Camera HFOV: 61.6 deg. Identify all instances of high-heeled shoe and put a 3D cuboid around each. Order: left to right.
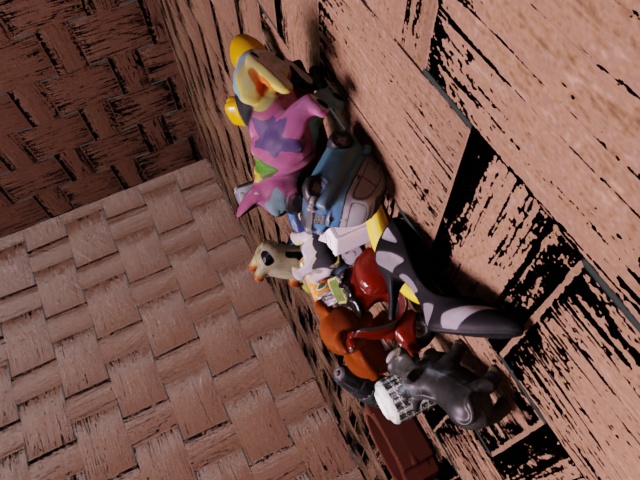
[{"bbox_3d":[0.152,0.039,0.657,0.249,0.086,0.145,-1,80,57],"label":"high-heeled shoe"}]

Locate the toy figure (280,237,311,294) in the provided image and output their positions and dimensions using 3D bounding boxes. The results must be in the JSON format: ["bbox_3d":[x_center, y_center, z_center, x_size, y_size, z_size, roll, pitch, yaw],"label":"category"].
[{"bbox_3d":[-0.046,0.070,1.496,0.180,0.082,0.089,49,180,35],"label":"toy figure"}]

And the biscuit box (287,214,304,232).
[{"bbox_3d":[-0.047,-0.094,1.215,0.059,0.063,0.202,53,163,45],"label":"biscuit box"}]

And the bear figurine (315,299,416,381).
[{"bbox_3d":[0.075,0.161,0.933,0.120,0.132,0.195,57,175,40],"label":"bear figurine"}]

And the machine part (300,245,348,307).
[{"bbox_3d":[0.025,0.062,1.166,0.243,0.079,0.079,57,165,34],"label":"machine part"}]

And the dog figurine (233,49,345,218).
[{"bbox_3d":[-0.075,-0.139,0.783,0.191,0.219,0.108,34,-154,-1],"label":"dog figurine"}]

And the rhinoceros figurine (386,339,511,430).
[{"bbox_3d":[0.165,0.195,0.726,0.190,0.112,0.073,22,138,62],"label":"rhinoceros figurine"}]

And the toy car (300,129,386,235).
[{"bbox_3d":[0.039,-0.073,0.754,0.103,0.162,0.109,19,140,9],"label":"toy car"}]

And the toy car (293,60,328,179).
[{"bbox_3d":[-0.021,-0.182,0.859,0.053,0.089,0.202,-133,22,-70],"label":"toy car"}]

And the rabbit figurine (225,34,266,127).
[{"bbox_3d":[-0.121,-0.295,1.010,0.163,0.122,0.173,44,155,50],"label":"rabbit figurine"}]

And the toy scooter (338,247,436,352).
[{"bbox_3d":[0.085,0.103,0.840,0.075,0.135,0.184,93,152,-67],"label":"toy scooter"}]

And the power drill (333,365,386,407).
[{"bbox_3d":[0.085,0.250,1.117,0.231,0.086,0.207,37,-169,-34],"label":"power drill"}]

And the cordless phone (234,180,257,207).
[{"bbox_3d":[-0.079,-0.140,0.969,0.089,0.184,0.146,-125,15,-59],"label":"cordless phone"}]

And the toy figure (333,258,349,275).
[{"bbox_3d":[0.028,0.014,1.110,0.064,0.058,0.155,97,154,-47],"label":"toy figure"}]

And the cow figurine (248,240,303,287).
[{"bbox_3d":[-0.061,0.044,1.282,0.127,0.195,0.086,-68,28,22],"label":"cow figurine"}]

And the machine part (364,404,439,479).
[{"bbox_3d":[0.183,0.461,1.228,0.201,0.087,0.201,60,168,31],"label":"machine part"}]

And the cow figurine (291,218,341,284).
[{"bbox_3d":[-0.004,-0.005,1.043,0.068,0.098,0.167,24,-131,-37],"label":"cow figurine"}]
